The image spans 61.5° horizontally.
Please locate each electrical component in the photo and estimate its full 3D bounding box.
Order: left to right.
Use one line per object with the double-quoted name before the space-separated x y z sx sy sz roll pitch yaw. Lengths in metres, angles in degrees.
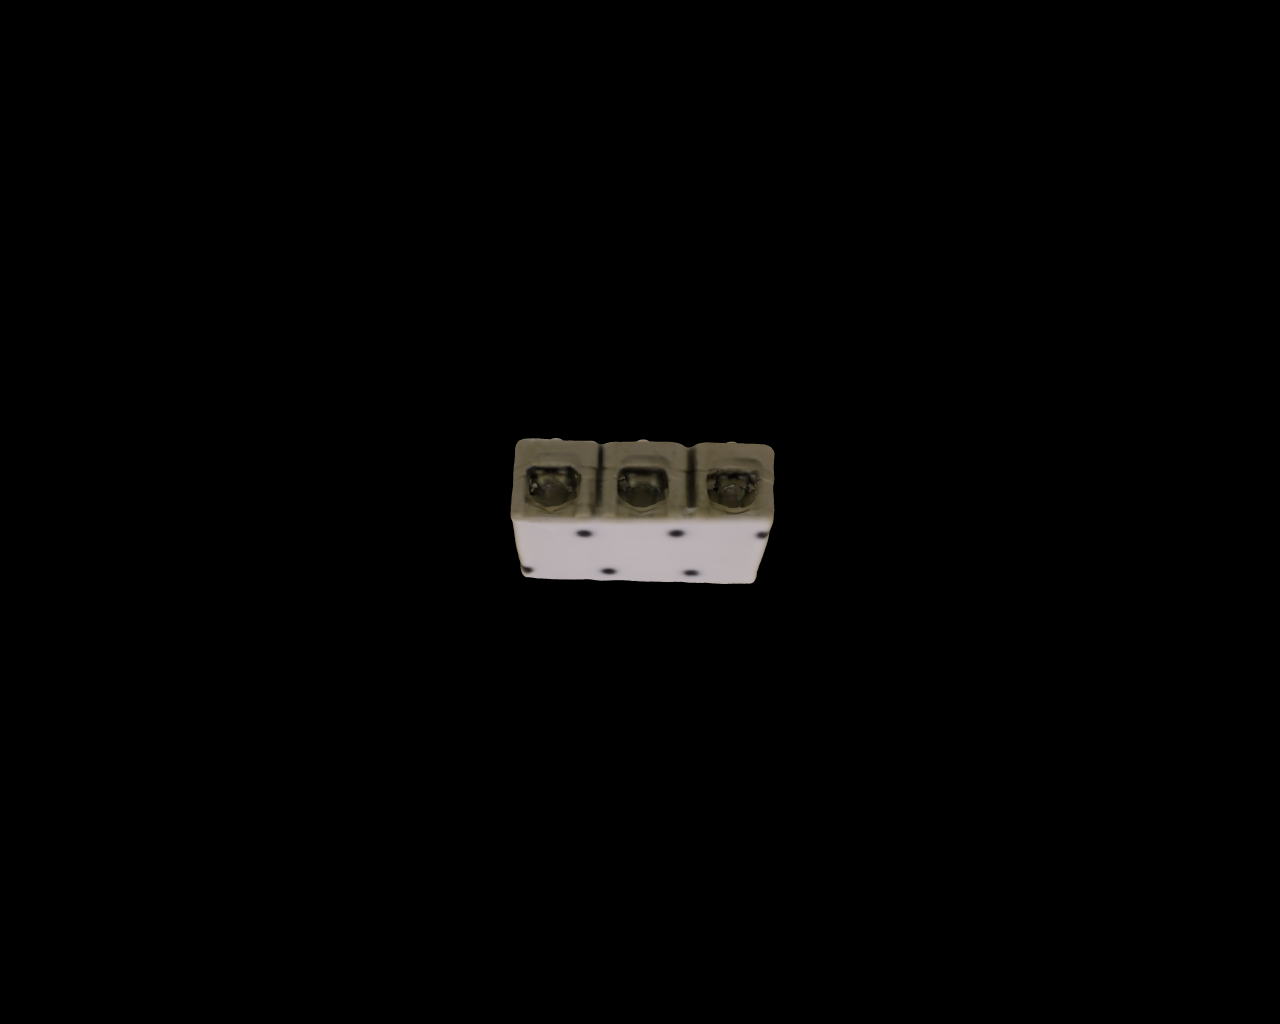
"electrical component" 0.001 -0.003 0.650 0.150 0.062 0.089 1 -28 -2
